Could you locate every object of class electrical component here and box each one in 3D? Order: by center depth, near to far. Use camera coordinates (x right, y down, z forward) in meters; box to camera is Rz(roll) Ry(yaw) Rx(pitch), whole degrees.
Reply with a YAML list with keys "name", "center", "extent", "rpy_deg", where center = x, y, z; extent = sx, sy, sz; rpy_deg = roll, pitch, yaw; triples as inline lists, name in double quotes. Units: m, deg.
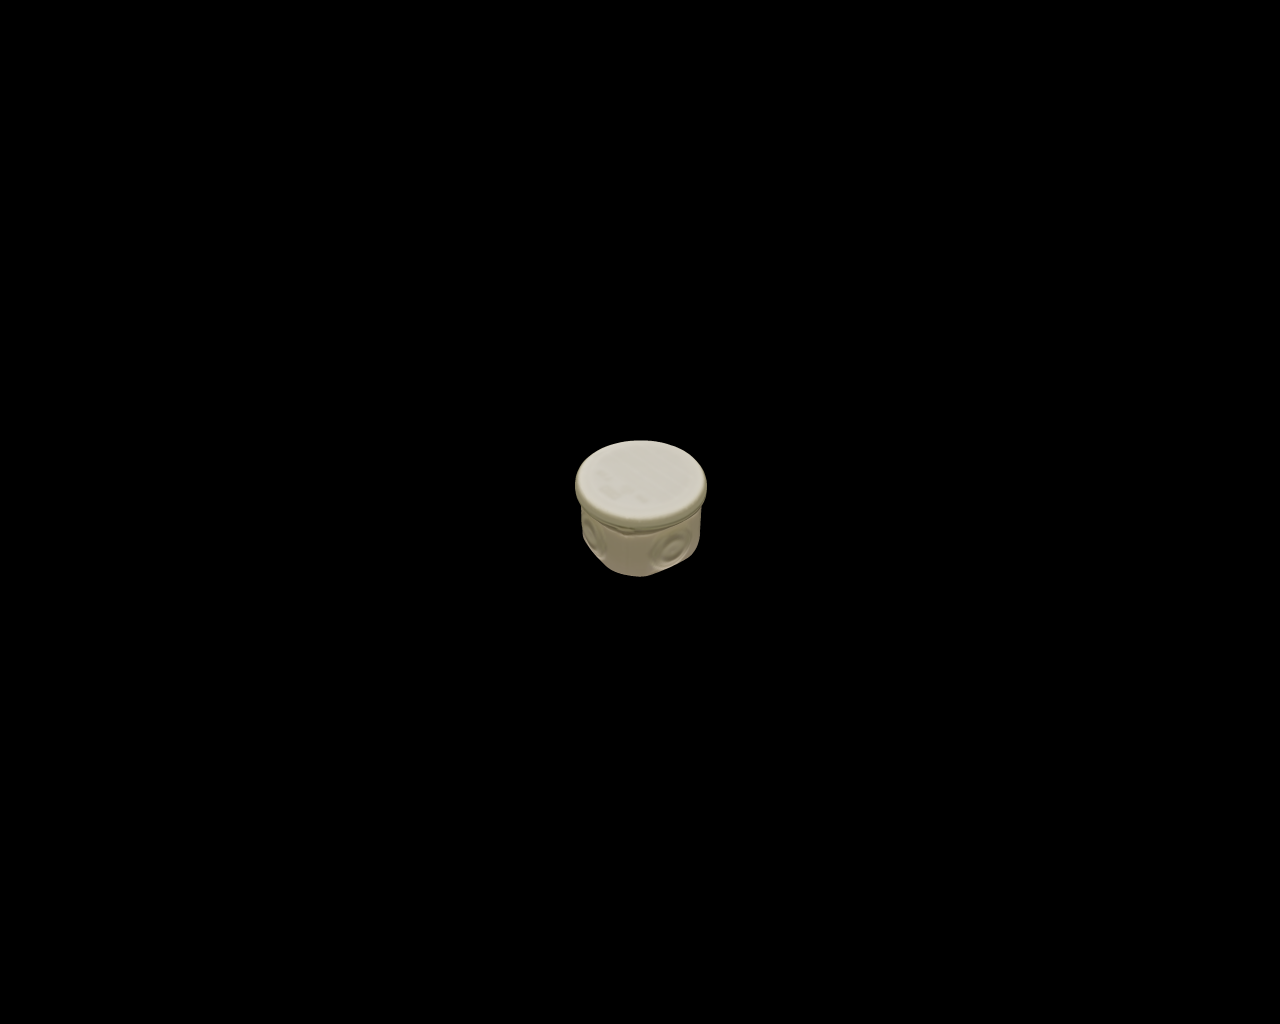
- name: "electrical component"
  center: [0.001, -0.003, 0.650]
  extent: [0.080, 0.050, 0.080]
  rpy_deg: [0, 40, 0]
